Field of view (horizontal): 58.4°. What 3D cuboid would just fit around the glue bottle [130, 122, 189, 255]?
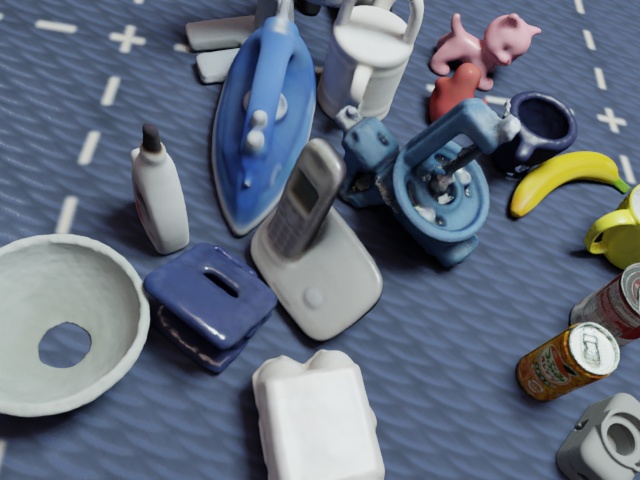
[{"bbox_3d":[-0.159,-0.055,0.555,0.037,0.173,0.078,-26,69,-24],"label":"glue bottle"}]

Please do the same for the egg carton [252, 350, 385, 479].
[{"bbox_3d":[-0.002,0.176,0.521,0.107,0.069,0.150,-7,63,-16],"label":"egg carton"}]

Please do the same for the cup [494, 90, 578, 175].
[{"bbox_3d":[0.258,-0.118,0.727,0.091,0.095,0.118,32,60,7],"label":"cup"}]

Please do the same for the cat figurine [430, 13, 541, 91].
[{"bbox_3d":[0.234,-0.277,0.797,0.128,0.117,0.067,18,59,-2],"label":"cat figurine"}]

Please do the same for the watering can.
[{"bbox_3d":[0.061,-0.243,0.696,0.101,0.194,0.173,-3,62,-13],"label":"watering can"}]

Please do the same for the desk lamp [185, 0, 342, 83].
[{"bbox_3d":[-0.054,-0.307,0.695,0.203,0.213,0.118,-14,65,-19],"label":"desk lamp"}]

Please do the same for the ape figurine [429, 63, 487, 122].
[{"bbox_3d":[0.185,-0.193,0.755,0.076,0.092,0.077,-34,73,-26],"label":"ape figurine"}]

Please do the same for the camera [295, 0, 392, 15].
[{"bbox_3d":[0.044,-0.362,0.813,0.143,0.101,0.136,-6,63,-15],"label":"camera"}]

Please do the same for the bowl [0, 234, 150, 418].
[{"bbox_3d":[-0.239,0.083,0.518,0.167,0.074,0.167,5,60,-9],"label":"bowl"}]

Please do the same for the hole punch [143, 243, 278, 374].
[{"bbox_3d":[-0.104,0.054,0.554,0.108,0.091,0.101,36,60,9],"label":"hole punch"}]

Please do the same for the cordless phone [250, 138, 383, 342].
[{"bbox_3d":[0.005,0.002,0.552,0.094,0.185,0.147,-31,72,-25],"label":"cordless phone"}]

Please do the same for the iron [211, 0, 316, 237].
[{"bbox_3d":[-0.062,-0.145,0.645,0.118,0.141,0.258,10,60,-6],"label":"iron"}]

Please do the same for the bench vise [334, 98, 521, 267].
[{"bbox_3d":[0.100,-0.079,0.598,0.207,0.219,0.121,25,59,3],"label":"bench vise"}]
